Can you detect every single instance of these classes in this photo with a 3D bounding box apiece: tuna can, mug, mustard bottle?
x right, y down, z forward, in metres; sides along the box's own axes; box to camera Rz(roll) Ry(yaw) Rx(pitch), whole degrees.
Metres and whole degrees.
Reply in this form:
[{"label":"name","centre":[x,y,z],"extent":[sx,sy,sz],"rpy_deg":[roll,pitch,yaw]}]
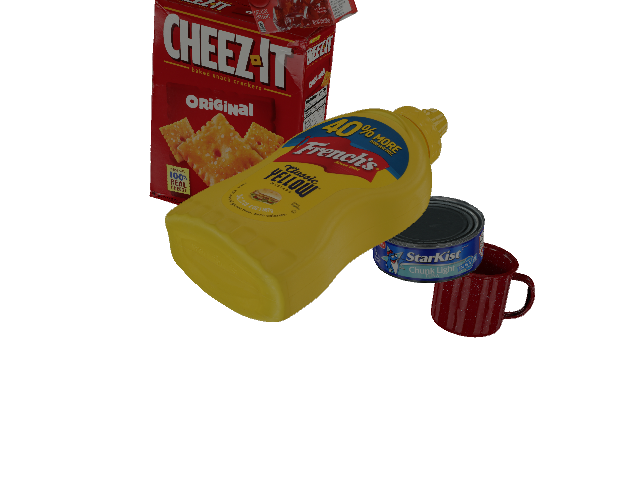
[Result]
[{"label":"tuna can","centre":[0.081,-0.001,0.812],"extent":[0.086,0.034,0.086],"rpy_deg":[-3,27,1]},{"label":"mug","centre":[0.181,0.057,1.194],"extent":[0.117,0.081,0.093],"rpy_deg":[8,24,4]},{"label":"mustard bottle","centre":[0.009,-0.030,0.630],"extent":[0.096,0.058,0.191],"rpy_deg":[26,48,37]}]

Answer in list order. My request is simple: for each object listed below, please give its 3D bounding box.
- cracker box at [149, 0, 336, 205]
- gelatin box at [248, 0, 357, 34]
[{"label":"cracker box","centre":[-0.081,-0.124,1.041],"extent":[0.164,0.214,0.072],"rpy_deg":[18,33,18]},{"label":"gelatin box","centre":[-0.022,-0.191,0.776],"extent":[0.030,0.073,0.089],"rpy_deg":[-35,26,-33]}]
